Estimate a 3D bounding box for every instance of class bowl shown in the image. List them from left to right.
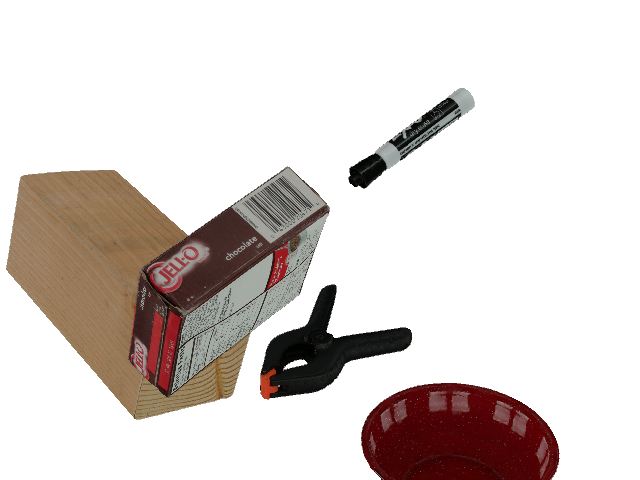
[{"bbox_3d":[0.114,0.187,0.888,0.162,0.055,0.162,0,29,0],"label":"bowl"}]

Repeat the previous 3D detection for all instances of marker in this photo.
[{"bbox_3d":[0.069,-0.077,0.812,0.121,0.020,0.020,-37,14,-20],"label":"marker"}]

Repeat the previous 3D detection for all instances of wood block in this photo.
[{"bbox_3d":[-0.149,0.032,0.813,0.090,0.091,0.206,-7,34,-42],"label":"wood block"}]

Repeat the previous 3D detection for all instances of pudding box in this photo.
[{"bbox_3d":[-0.051,0.023,0.584,0.113,0.039,0.090,-35,-20,-33],"label":"pudding box"}]

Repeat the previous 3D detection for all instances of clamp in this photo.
[{"bbox_3d":[-0.004,0.104,1.102,0.171,0.039,0.120,-22,36,-32],"label":"clamp"}]
